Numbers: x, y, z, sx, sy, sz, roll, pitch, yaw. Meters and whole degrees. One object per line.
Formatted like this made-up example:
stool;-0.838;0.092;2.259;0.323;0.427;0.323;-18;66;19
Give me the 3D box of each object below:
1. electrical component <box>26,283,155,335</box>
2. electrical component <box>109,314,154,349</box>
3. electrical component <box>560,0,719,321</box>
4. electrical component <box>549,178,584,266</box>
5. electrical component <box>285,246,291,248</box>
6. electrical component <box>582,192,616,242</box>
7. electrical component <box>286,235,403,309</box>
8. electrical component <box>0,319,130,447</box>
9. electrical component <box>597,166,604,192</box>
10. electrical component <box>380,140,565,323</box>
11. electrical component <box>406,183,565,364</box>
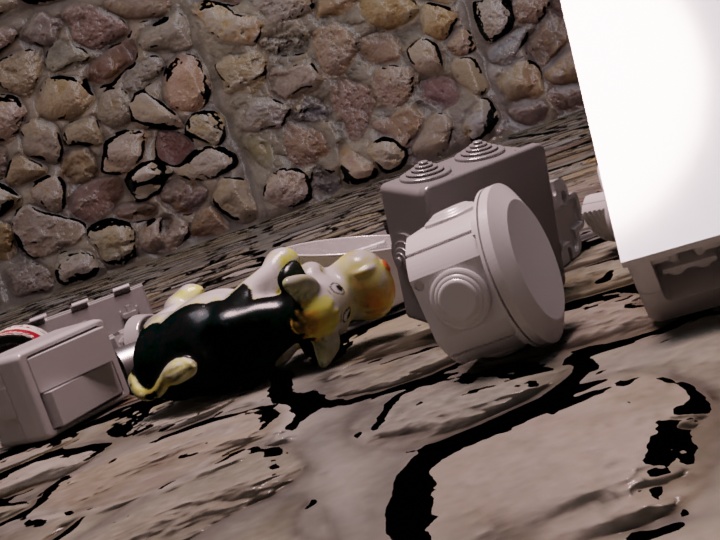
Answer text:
electrical component;-0.248;0.059;0.991;0.121;0.063;0.079;-21;7;-11
electrical component;-0.180;0.063;0.851;0.055;0.048;0.066;-24;3;30
electrical component;0.166;-0.075;0.510;0.105;0.060;0.186;-17;50;18
electrical component;0.109;-0.027;0.721;0.057;0.058;0.078;-11;10;33
electrical component;-0.059;0.013;0.882;0.055;0.055;0.047;-17;11;21
electrical component;0.174;-0.036;0.667;0.043;0.043;0.081;-23;7;-32
electrical component;0.000;0.000;0.771;0.099;0.064;0.099;-19;7;2
electrical component;-0.208;0.075;0.754;0.061;0.061;0.096;-15;8;35
electrical component;0.195;-0.058;0.743;0.047;0.055;0.055;-21;6;20
electrical component;0.064;-0.020;0.618;0.100;0.099;0.048;-23;20;-29
electrical component;0.062;0.003;0.517;0.051;0.080;0.080;-22;5;26
